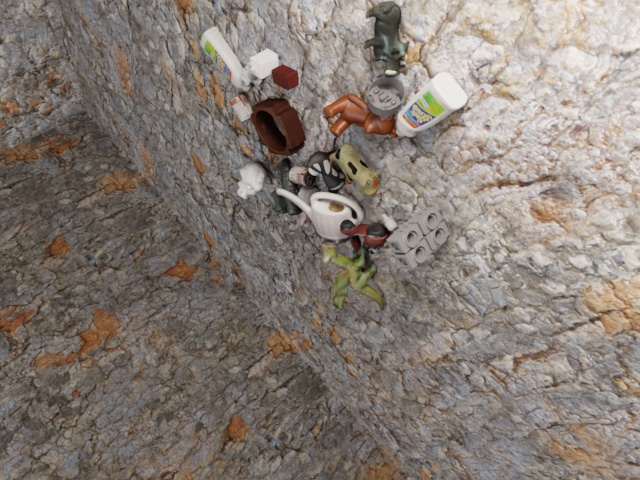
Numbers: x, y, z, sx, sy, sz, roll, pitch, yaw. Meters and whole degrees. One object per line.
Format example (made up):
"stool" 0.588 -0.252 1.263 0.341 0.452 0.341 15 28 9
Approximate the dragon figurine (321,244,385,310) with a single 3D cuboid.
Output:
"dragon figurine" 0.120 0.174 2.022 0.122 0.246 0.405 -3 119 52

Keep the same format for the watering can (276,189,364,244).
"watering can" 0.006 -0.099 1.961 0.348 0.106 0.219 12 137 21

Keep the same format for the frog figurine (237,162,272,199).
"frog figurine" -0.303 -0.262 2.244 0.138 0.162 0.120 45 151 13
